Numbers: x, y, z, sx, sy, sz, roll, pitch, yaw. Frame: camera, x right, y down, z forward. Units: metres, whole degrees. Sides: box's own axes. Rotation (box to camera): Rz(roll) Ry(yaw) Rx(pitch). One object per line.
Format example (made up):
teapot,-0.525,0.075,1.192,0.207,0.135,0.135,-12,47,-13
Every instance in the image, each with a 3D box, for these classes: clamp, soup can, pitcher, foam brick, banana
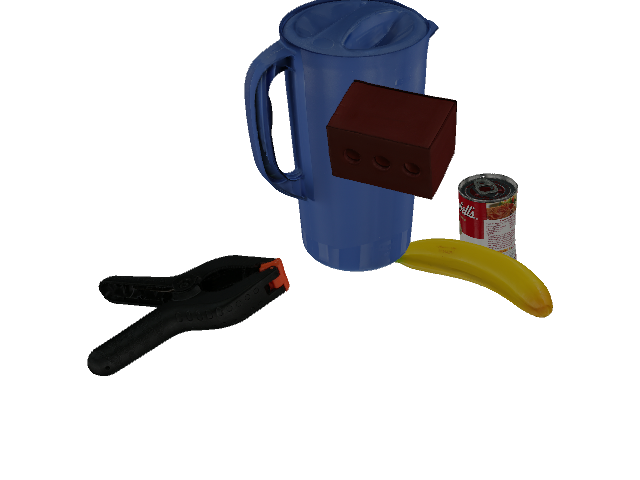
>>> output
clamp,-0.112,0.056,0.867,0.171,0.039,0.120,-13,38,13
soup can,0.196,-0.018,1.247,0.068,0.102,0.068,-4,30,2
pitcher,0.023,-0.092,0.990,0.149,0.243,0.144,8,36,14
foam brick,0.051,-0.071,0.747,0.078,0.051,0.053,14,-38,19
banana,0.150,0.032,1.034,0.198,0.037,0.069,15,43,39
